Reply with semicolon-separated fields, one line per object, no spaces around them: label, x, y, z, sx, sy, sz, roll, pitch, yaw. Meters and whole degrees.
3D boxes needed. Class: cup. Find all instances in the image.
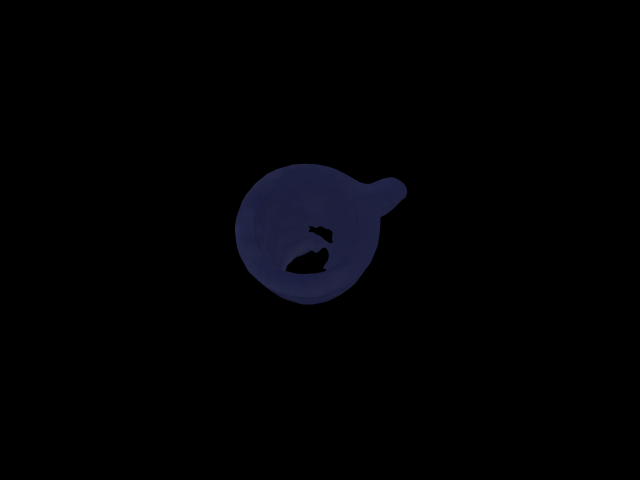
cup;0.004;0.001;0.400;0.118;0.095;0.091;-26;69;-11
